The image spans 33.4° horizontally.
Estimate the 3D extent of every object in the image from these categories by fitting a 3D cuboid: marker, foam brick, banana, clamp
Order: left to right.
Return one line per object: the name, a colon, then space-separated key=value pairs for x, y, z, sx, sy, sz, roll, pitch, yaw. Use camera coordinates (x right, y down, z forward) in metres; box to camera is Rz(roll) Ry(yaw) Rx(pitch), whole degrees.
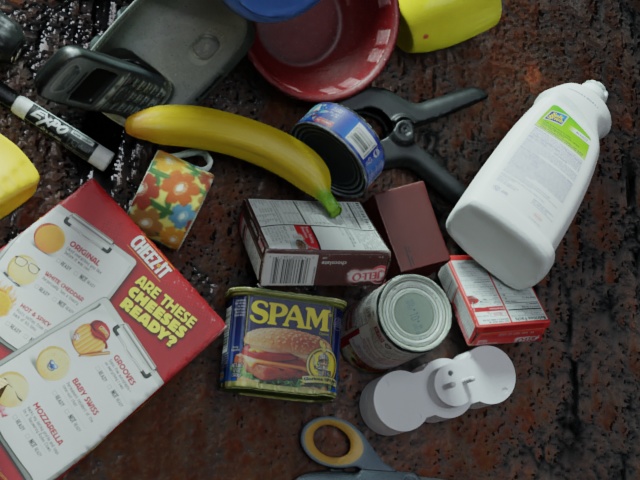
marker: x=-0.230 y=-0.099 z=0.906 sx=0.121 sy=0.020 sz=0.020 roll=33 pitch=67 yaw=-6
banana: x=-0.068 y=-0.080 z=0.905 sx=0.197 sy=0.037 sz=0.069 roll=20 pitch=27 yaw=-17
foam brick: x=0.074 y=-0.005 z=0.962 sx=0.053 sy=0.051 sz=0.078 roll=-14 pitch=78 yaw=-20
clamp: x=0.081 y=-0.108 z=1.000 sx=0.171 sy=0.039 sz=0.120 roll=19 pitch=70 yaw=-13

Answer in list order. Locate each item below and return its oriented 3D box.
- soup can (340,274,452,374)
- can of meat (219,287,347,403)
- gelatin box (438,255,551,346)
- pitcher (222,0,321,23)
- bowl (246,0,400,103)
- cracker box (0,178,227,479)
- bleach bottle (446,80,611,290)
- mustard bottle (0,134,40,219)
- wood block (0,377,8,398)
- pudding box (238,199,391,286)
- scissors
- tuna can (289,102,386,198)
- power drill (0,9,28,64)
soup can: x=0.062 y=0.072 z=0.906 sx=0.068 sy=0.102 sz=0.068 roll=5 pitch=72 yaw=-17
can of meat: x=-0.032 y=0.090 z=0.896 sx=0.102 sy=0.057 sz=0.084 roll=9 pitch=75 yaw=-15
gelatin box: x=0.156 y=0.053 z=0.964 sx=0.073 sy=0.030 sz=0.089 roll=-2 pitch=47 yaw=-19
pitcher: x=-0.078 y=-0.284 z=0.843 sx=0.149 sy=0.145 sz=0.243 roll=7 pitch=35 yaw=-37
bowl: x=-0.010 y=-0.205 z=0.975 sx=0.161 sy=0.055 sz=0.162 roll=-2 pitch=96 yaw=-23
cracker box: x=-0.207 y=0.083 z=0.833 sx=0.213 sy=0.072 sz=0.164 roll=-42 pitch=91 yaw=-25
bleach bottle: x=0.218 y=-0.069 z=1.005 sx=0.102 sy=0.068 sz=0.250 roll=40 pitch=53 yaw=3
mustard bottle: x=-0.319 y=-0.093 z=0.854 sx=0.096 sy=0.058 sz=0.191 roll=-38 pitch=89 yaw=-26
wood block: x=-0.309 y=0.170 z=0.717 sx=0.091 sy=0.090 sz=0.206 roll=30 pitch=93 yaw=0
pudding box: x=-0.006 y=0.001 z=0.915 sx=0.113 sy=0.039 sz=0.090 roll=2 pitch=30 yaw=-19
scissors: x=0.065 y=0.192 z=0.920 sx=0.201 sy=0.016 sz=0.096 roll=-6 pitch=76 yaw=-20
tuna can: x=0.016 y=-0.080 z=0.945 sx=0.086 sy=0.086 sz=0.033 roll=43 pitch=64 yaw=-2
power drill: x=-0.293 y=-0.260 z=0.912 sx=0.184 sy=0.057 sz=0.187 roll=34 pitch=67 yaw=-6
